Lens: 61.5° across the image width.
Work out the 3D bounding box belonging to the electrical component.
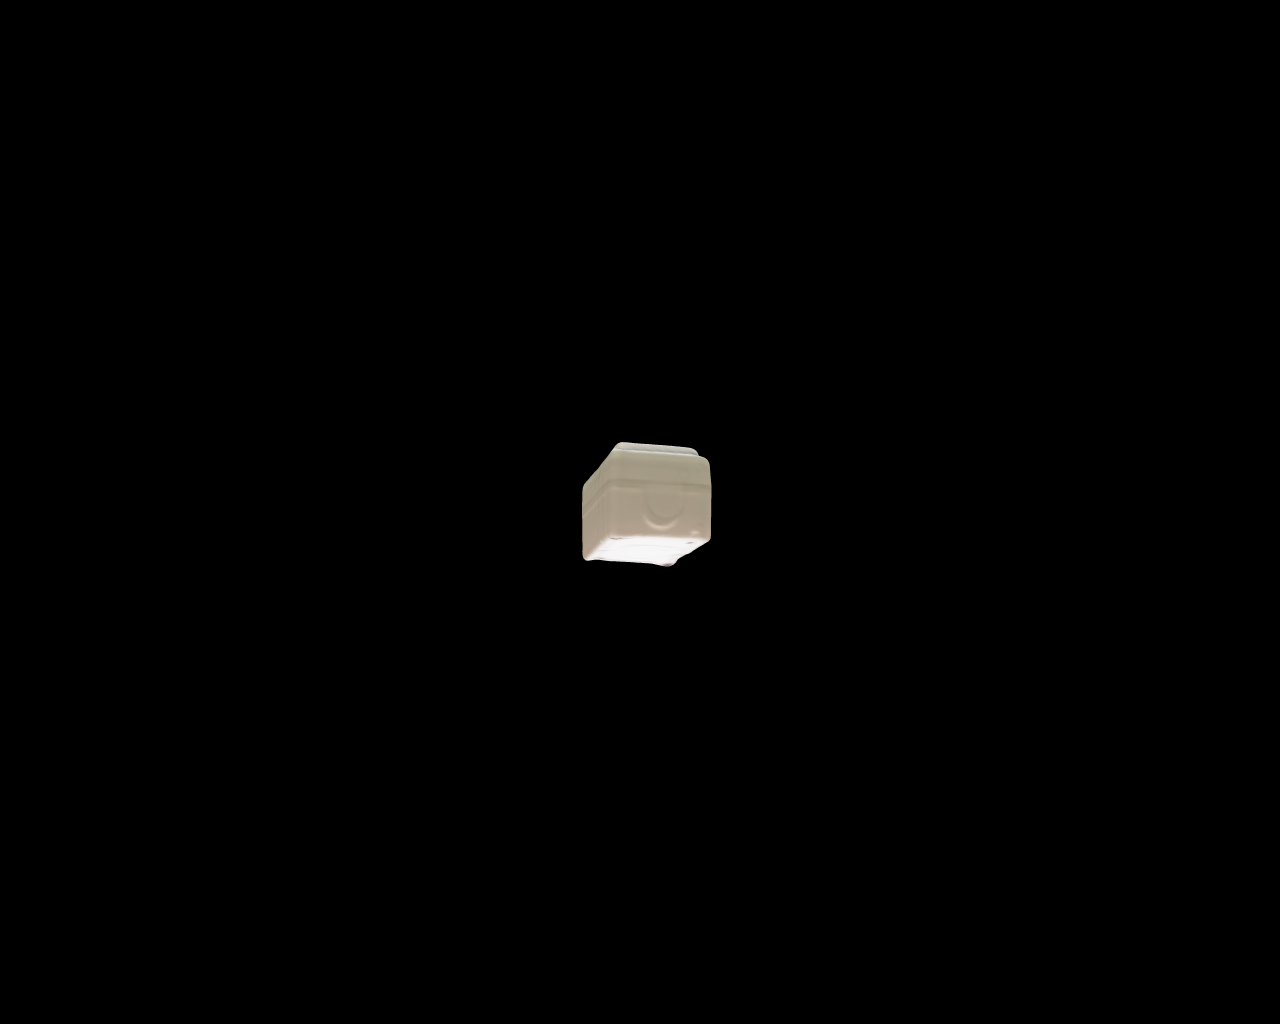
[{"bbox_3d":[0.001,-0.003,0.650,0.062,0.061,0.096,4,-14,-15],"label":"electrical component"}]
